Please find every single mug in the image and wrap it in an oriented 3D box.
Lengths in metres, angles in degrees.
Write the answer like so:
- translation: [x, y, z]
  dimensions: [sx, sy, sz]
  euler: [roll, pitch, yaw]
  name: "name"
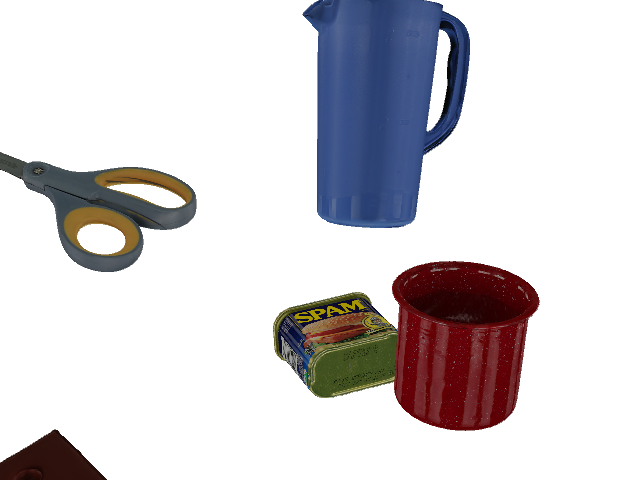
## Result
- translation: [0.093, 0.064, 0.704]
  dimensions: [0.093, 0.081, 0.117]
  euler: [6, 24, 9]
  name: "mug"

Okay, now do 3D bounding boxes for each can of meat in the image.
- translation: [0.019, 0.096, 0.979]
  dimensions: [0.102, 0.057, 0.084]
  euler: [-12, 26, -20]
  name: "can of meat"

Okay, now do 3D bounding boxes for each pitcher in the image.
- translation: [0.067, -0.139, 1.146]
  dimensions: [0.149, 0.243, 0.144]
  euler: [7, 9, 24]
  name: "pitcher"

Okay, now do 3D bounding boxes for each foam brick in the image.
- translation: [-0.117, 0.136, 0.486]
  dimensions: [0.052, 0.051, 0.078]
  euler: [-31, 43, -30]
  name: "foam brick"

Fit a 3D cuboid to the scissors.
- translation: [-0.180, -0.027, 0.677]
  dimensions: [0.202, 0.016, 0.096]
  euler: [9, 44, 10]
  name: "scissors"
